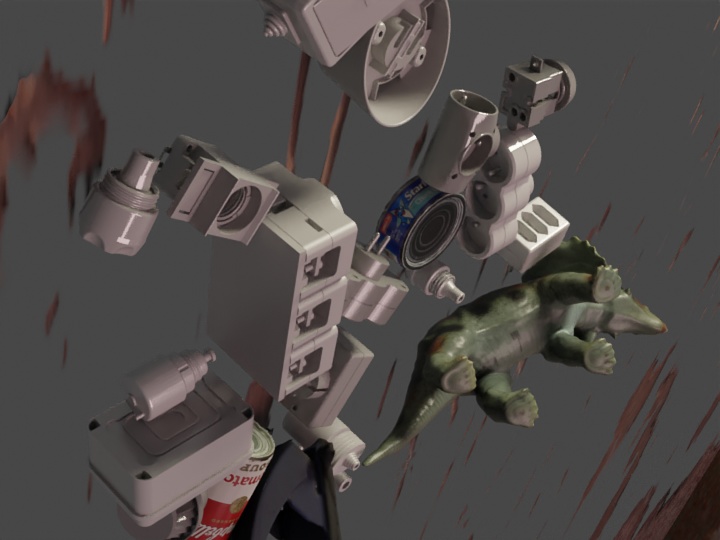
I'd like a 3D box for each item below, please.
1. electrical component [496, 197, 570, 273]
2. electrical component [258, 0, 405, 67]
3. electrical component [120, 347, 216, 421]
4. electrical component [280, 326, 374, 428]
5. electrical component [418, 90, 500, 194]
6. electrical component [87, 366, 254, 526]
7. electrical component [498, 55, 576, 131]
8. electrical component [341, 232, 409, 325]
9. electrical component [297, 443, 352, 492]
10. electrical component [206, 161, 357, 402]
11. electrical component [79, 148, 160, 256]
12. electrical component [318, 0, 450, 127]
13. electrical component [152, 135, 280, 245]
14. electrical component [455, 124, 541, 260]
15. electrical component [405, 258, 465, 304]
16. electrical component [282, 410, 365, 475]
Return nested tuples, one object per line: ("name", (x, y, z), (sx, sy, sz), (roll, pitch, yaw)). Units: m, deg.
("electrical component", (0.175, -0.026, 1.141), (0.066, 0.047, 0.076), (-33, 155, -30))
("electrical component", (-0.019, -0.173, 0.661), (0.096, 0.061, 0.061), (-47, 152, -8))
("electrical component", (-0.143, 0.081, 0.806), (0.078, 0.040, 0.040), (-30, 146, -34))
("electrical component", (-0.042, 0.096, 0.966), (0.076, 0.047, 0.083), (5, 119, -58))
("electrical component", (0.094, -0.111, 0.921), (0.079, 0.044, 0.077), (-16, 137, -48))
("electrical component", (-0.145, 0.133, 0.826), (0.113, 0.078, 0.057), (-29, 142, -36))
("electrical component", (0.158, -0.160, 0.955), (0.055, 0.048, 0.066), (-24, 135, -34))
("electrical component", (0.000, 0.000, 0.906), (0.073, 0.052, 0.138), (-56, 153, 12))
("electrical component", (-0.035, 0.196, 1.079), (0.048, 0.062, 0.048), (-36, 149, -26))
("electrical component", (-0.058, 0.008, 0.790), (0.062, 0.089, 0.150), (-28, 145, -36))
("electrical component", (-0.143, -0.043, 0.655), (0.043, 0.043, 0.062), (3, 120, -57))
("electrical component", (0.020, -0.156, 0.736), (0.099, 0.064, 0.099), (-36, 149, -26))
("electrical component", (-0.095, -0.053, 0.691), (0.042, 0.064, 0.081), (-58, 152, 11))
("electrical component", (0.139, -0.079, 1.017), (0.074, 0.052, 0.138), (-29, 145, -36))
("electrical component", (0.073, 0.010, 1.016), (0.035, 0.061, 0.035), (-36, 149, -26))
("electrical component", (-0.031, 0.161, 1.023), (0.043, 0.081, 0.043), (-36, 149, -26))
